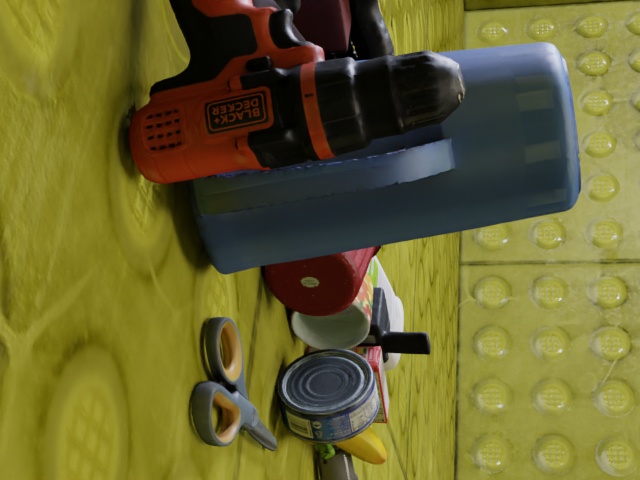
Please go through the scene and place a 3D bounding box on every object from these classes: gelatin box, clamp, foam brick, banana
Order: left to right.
[{"bbox_3d":[-0.017,-0.180,0.845,0.053,0.078,0.051,-82,165,-48],"label":"foam brick"},{"bbox_3d":[0.013,0.179,0.992,0.070,0.037,0.197,60,11,20],"label":"banana"},{"bbox_3d":[0.027,0.141,1.042,0.030,0.073,0.089,-79,163,-45],"label":"gelatin box"},{"bbox_3d":[0.028,-0.195,0.894,0.165,0.036,0.210,24,-45,55],"label":"clamp"}]

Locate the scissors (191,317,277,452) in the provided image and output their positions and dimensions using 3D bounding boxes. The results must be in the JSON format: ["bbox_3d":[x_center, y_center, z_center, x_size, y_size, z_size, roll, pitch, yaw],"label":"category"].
[{"bbox_3d":[-0.056,0.109,0.778,0.201,0.016,0.096,38,51,-76],"label":"scissors"}]

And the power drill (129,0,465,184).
[{"bbox_3d":[-0.023,-0.132,0.589,0.057,0.184,0.187,48,33,-73],"label":"power drill"}]

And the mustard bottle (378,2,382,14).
[{"bbox_3d":[0.056,-0.205,1.258,0.191,0.058,0.096,65,24,-64],"label":"mustard bottle"}]

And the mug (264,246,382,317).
[{"bbox_3d":[-0.006,0.001,0.888,0.117,0.093,0.081,50,33,-20],"label":"mug"}]

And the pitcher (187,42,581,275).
[{"bbox_3d":[0.038,-0.054,0.682,0.145,0.243,0.149,69,17,-53],"label":"pitcher"}]

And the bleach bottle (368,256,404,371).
[{"bbox_3d":[0.037,0.047,1.135,0.250,0.068,0.102,67,23,-55],"label":"bleach bottle"}]

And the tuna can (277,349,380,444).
[{"bbox_3d":[0.007,0.132,0.910,0.086,0.086,0.034,-75,159,-53],"label":"tuna can"}]
